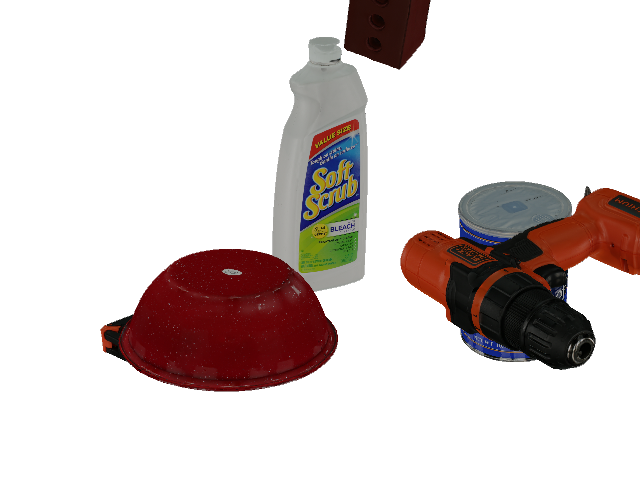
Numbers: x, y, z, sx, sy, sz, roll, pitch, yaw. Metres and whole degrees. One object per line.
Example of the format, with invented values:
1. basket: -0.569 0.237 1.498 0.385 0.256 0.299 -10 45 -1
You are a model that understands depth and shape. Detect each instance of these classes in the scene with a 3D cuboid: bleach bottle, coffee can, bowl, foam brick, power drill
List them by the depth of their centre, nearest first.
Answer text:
1. power drill: 0.177 0.022 0.765 0.187 0.057 0.185 -15 28 -26
2. bowl: -0.066 0.048 0.779 0.162 0.055 0.162 2 21 -1
3. foam brick: 0.055 -0.186 0.846 0.053 0.078 0.051 23 50 15
4. coffee can: 0.183 0.029 1.009 0.103 0.140 0.103 -4 29 2
5. bleach bottle: -0.003 -0.074 1.057 0.102 0.251 0.068 -10 28 -19

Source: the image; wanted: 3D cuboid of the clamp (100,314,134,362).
1. clamp: -0.125 0.091 1.051 0.171 0.039 0.120 7 27 4
